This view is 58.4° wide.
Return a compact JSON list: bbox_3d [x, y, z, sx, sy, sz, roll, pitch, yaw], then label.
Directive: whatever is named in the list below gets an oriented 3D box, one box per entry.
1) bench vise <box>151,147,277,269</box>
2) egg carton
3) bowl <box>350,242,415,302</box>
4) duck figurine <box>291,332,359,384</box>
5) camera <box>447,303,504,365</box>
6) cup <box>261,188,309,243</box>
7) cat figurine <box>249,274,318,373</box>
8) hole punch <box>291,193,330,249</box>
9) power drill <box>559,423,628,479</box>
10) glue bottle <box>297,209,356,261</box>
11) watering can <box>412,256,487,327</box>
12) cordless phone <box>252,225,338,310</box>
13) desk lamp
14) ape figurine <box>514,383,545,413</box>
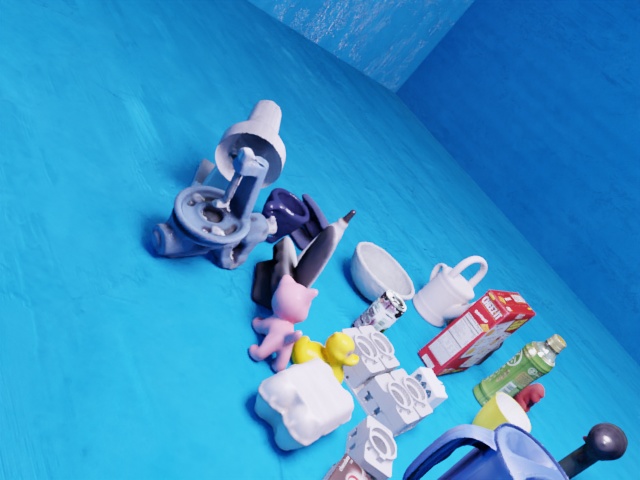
[{"bbox_3d":[-0.138,-0.057,0.906,0.121,0.219,0.208,47,24,12],"label":"bench vise"},{"bbox_3d":[-0.020,0.226,0.799,0.107,0.069,0.151,51,25,19],"label":"egg carton"},{"bbox_3d":[0.123,0.087,1.257,0.168,0.074,0.167,35,24,-18],"label":"bowl"},{"bbox_3d":[0.013,0.179,0.911,0.105,0.086,0.077,37,24,-13],"label":"duck figurine"},{"bbox_3d":[0.406,0.233,1.418,0.137,0.100,0.143,29,27,-29],"label":"camera"},{"bbox_3d":[-0.088,-0.040,1.115,0.091,0.095,0.118,50,24,18],"label":"cup"},{"bbox_3d":[-0.049,0.118,0.877,0.067,0.117,0.127,32,25,-23],"label":"cat figurine"},{"bbox_3d":[-0.010,-0.037,1.238,0.101,0.091,0.108,11,38,-51],"label":"hole punch"},{"bbox_3d":[0.504,0.426,1.107,0.230,0.208,0.075,10,39,-52],"label":"power drill"},{"bbox_3d":[0.010,0.004,1.095,0.037,0.173,0.078,46,23,9],"label":"glue bottle"},{"bbox_3d":[0.327,0.118,1.373,0.101,0.193,0.172,7,42,-54],"label":"watering can"},{"bbox_3d":[-0.027,0.033,0.973,0.094,0.185,0.147,31,26,-25],"label":"cordless phone"},{"bbox_3d":[-0.148,-0.154,1.066,0.118,0.213,0.203,33,25,-21],"label":"desk lamp"},{"bbox_3d":[0.475,0.364,1.315,0.078,0.092,0.076,25,29,-35],"label":"ape figurine"}]
